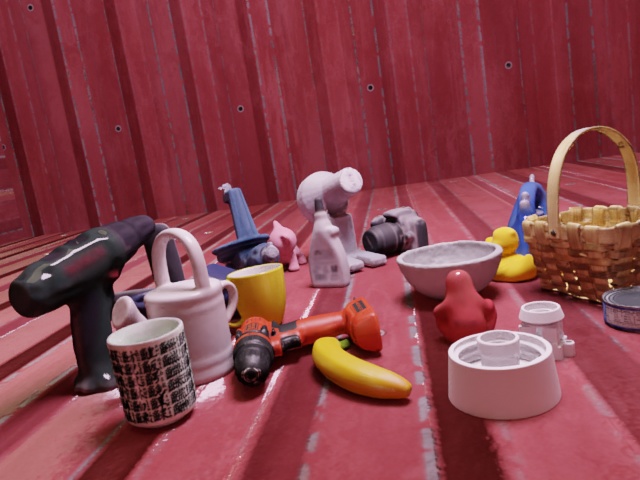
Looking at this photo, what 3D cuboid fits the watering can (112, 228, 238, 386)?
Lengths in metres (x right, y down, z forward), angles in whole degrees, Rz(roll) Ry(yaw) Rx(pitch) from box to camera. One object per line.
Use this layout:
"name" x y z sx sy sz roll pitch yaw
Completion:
"watering can" -0.177 0.082 0.733 0.100 0.194 0.173 -5 10 19

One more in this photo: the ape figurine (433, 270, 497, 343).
"ape figurine" 0.181 0.082 0.724 0.077 0.092 0.076 -5 10 20

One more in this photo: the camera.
"camera" 0.154 -0.018 1.307 0.137 0.101 0.142 -15 11 -32

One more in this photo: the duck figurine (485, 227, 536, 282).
"duck figurine" 0.320 0.021 0.972 0.078 0.086 0.104 -13 11 -25

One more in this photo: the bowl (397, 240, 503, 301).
"bowl" 0.209 0.054 0.914 0.167 0.075 0.167 -8 10 2

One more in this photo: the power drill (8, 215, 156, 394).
"power drill" -0.293 0.085 0.774 0.075 0.208 0.230 -3 11 28

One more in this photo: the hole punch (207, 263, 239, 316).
"hole punch" -0.152 0.083 1.013 0.101 0.091 0.108 -8 10 2

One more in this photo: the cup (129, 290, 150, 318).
"cup" -0.241 0.124 0.841 0.117 0.095 0.092 -4 11 27

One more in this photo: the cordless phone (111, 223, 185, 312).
"cordless phone" -0.287 0.067 0.947 0.147 0.185 0.094 -8 10 6

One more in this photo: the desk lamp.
"desk lamp" 0.045 -0.051 1.256 0.118 0.213 0.202 -14 11 -27

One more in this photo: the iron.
"iron" 0.412 -0.047 1.123 0.118 0.141 0.259 -4 11 25

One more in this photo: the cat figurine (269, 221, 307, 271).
"cat figurine" -0.079 0.010 1.297 0.067 0.118 0.128 -7 10 10

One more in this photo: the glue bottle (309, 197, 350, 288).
"glue bottle" 0.010 0.004 1.089 0.078 0.173 0.037 -3 11 28

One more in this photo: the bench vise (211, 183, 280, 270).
"bench vise" -0.136 -0.007 1.143 0.206 0.220 0.122 0 13 40
